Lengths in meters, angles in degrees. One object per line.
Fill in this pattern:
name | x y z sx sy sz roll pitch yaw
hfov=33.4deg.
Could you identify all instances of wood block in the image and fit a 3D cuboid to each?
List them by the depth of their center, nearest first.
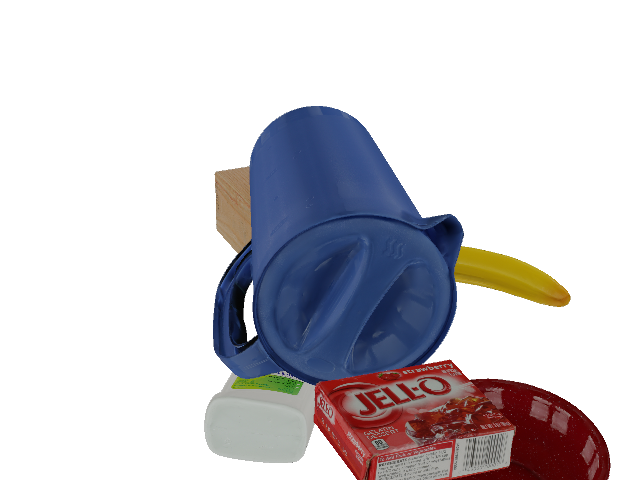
wood block | -0.057 -0.020 1.344 0.090 0.090 0.206 -10 26 -22

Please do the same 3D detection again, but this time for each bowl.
bowl | 0.137 0.177 0.820 0.162 0.055 0.162 0 32 0

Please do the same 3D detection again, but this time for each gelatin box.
gelatin box | 0.050 0.100 0.585 0.089 0.030 0.073 -6 26 -22

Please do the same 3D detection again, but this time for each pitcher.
pitcher | 0.000 -0.004 0.786 0.149 0.145 0.243 5 26 -11

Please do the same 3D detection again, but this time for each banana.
banana | 0.156 0.035 1.098 0.198 0.037 0.069 7 37 10

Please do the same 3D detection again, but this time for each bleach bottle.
bleach bottle | -0.043 0.137 1.109 0.102 0.068 0.250 6 20 5
